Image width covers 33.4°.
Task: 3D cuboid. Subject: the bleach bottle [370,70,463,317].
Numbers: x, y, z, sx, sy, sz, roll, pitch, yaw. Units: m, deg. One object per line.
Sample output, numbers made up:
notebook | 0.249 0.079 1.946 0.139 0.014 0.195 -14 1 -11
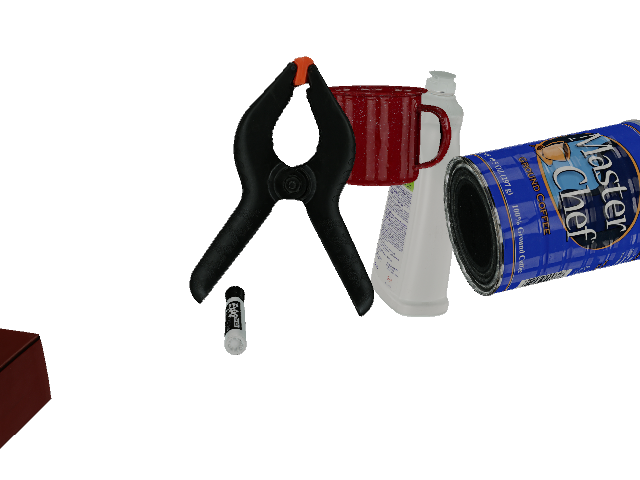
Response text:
bleach bottle | 0.111 -0.052 1.133 0.068 0.251 0.103 -1 23 -22

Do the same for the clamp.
clamp | -0.029 -0.031 0.693 0.120 0.171 0.039 -4 4 -9

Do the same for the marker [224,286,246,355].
marker | -0.077 0.070 0.964 0.020 0.020 0.121 0 19 -5

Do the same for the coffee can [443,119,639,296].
coffee can | 0.173 -0.024 0.772 0.140 0.103 0.103 -12 2 -11

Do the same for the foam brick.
foam brick | -0.222 0.099 0.697 0.053 0.051 0.078 6 29 23

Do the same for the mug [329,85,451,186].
mug | 0.059 -0.092 0.939 0.117 0.081 0.093 5 13 22
